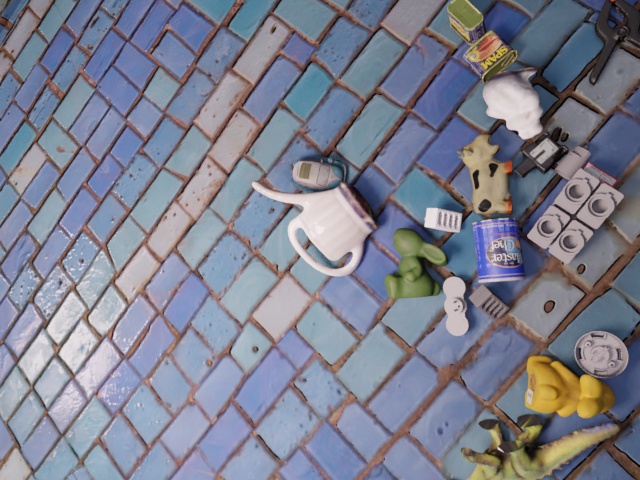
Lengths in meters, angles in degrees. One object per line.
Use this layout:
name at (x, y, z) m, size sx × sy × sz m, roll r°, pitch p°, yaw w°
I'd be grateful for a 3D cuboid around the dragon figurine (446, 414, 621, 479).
dragon figurine at (0.452, 0.528, 1.126) m, size 0.408 × 0.123 × 0.242 m, roll -12°, pitch 96°, yaw 22°

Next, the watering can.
watering can at (0.004, -0.067, 1.321) m, size 0.223 × 0.105 × 0.345 m, roll -38°, pitch 100°, yaw 7°

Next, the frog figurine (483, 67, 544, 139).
frog figurine at (0.453, -0.314, 1.212) m, size 0.137 × 0.123 × 0.159 m, roll -5°, pitch 91°, yaw 54°
